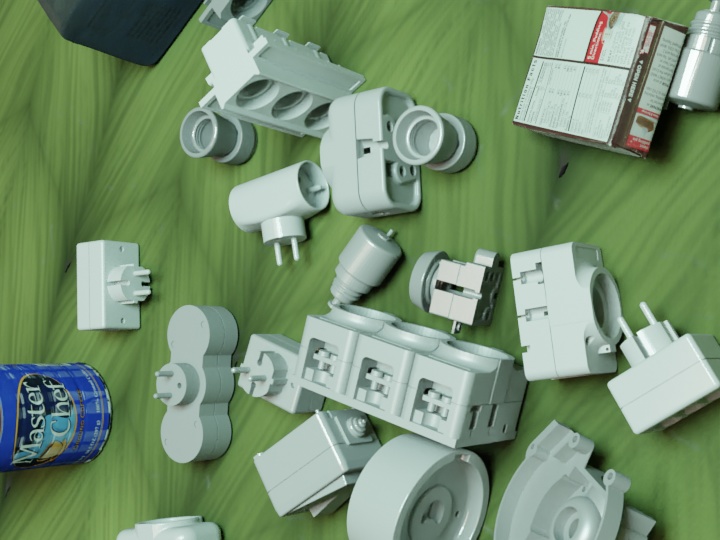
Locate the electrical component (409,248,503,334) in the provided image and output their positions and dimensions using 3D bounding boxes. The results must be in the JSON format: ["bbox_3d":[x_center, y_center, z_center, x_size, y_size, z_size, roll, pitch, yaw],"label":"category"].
[{"bbox_3d":[0.071,0.013,0.806,0.055,0.048,0.066,16,96,28],"label":"electrical component"}]

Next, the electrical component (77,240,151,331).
[{"bbox_3d":[-0.225,0.014,1.017,0.076,0.047,0.083,-6,83,35],"label":"electrical component"}]

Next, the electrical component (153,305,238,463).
[{"bbox_3d":[-0.153,0.100,0.943,0.052,0.074,0.138,3,89,36],"label":"electrical component"}]

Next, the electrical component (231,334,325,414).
[{"bbox_3d":[-0.073,0.085,0.884,0.066,0.077,0.047,22,100,35],"label":"electrical component"}]

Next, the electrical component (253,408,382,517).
[{"bbox_3d":[-0.025,0.152,0.855,0.096,0.062,0.061,-39,66,27],"label":"electrical component"}]

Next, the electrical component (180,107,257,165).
[{"bbox_3d":[-0.124,-0.117,0.948,0.045,0.055,0.045,-3,85,35],"label":"electrical component"}]

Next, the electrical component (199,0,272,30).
[{"bbox_3d":[-0.111,-0.254,0.956,0.081,0.042,0.063,-47,61,23],"label":"electrical component"}]

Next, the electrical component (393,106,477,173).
[{"bbox_3d":[0.058,-0.098,0.816,0.045,0.055,0.045,-3,85,36],"label":"electrical component"}]

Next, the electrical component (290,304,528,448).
[{"bbox_3d":[0.038,0.074,0.798,0.150,0.089,0.061,17,97,35],"label":"electrical component"}]

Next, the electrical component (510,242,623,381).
[{"bbox_3d":[0.146,0.029,0.747,0.056,0.050,0.089,-12,80,35],"label":"electrical component"}]

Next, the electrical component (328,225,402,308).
[{"bbox_3d":[0.000,0.000,0.860,0.040,0.040,0.078,47,113,28],"label":"electrical component"}]

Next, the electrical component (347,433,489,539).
[{"bbox_3d":[0.037,0.171,0.784,0.060,0.108,0.108,19,98,41],"label":"electrical component"}]

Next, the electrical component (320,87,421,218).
[{"bbox_3d":[0.008,-0.091,0.852,0.059,0.054,0.095,-7,83,35],"label":"electrical component"}]

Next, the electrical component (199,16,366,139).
[{"bbox_3d":[-0.065,-0.154,0.867,0.079,0.121,0.063,-38,64,28],"label":"electrical component"}]

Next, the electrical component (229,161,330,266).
[{"bbox_3d":[-0.066,-0.044,0.909,0.077,0.043,0.079,-16,78,34],"label":"electrical component"}]

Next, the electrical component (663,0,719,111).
[{"bbox_3d":[0.225,-0.140,0.708,0.040,0.040,0.078,20,98,35],"label":"electrical component"}]

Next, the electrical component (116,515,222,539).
[{"bbox_3d":[-0.170,0.252,0.957,0.095,0.054,0.059,-12,80,35],"label":"electrical component"}]

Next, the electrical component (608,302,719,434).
[{"bbox_3d":[0.198,0.059,0.710,0.066,0.047,0.076,-38,66,28],"label":"electrical component"}]
